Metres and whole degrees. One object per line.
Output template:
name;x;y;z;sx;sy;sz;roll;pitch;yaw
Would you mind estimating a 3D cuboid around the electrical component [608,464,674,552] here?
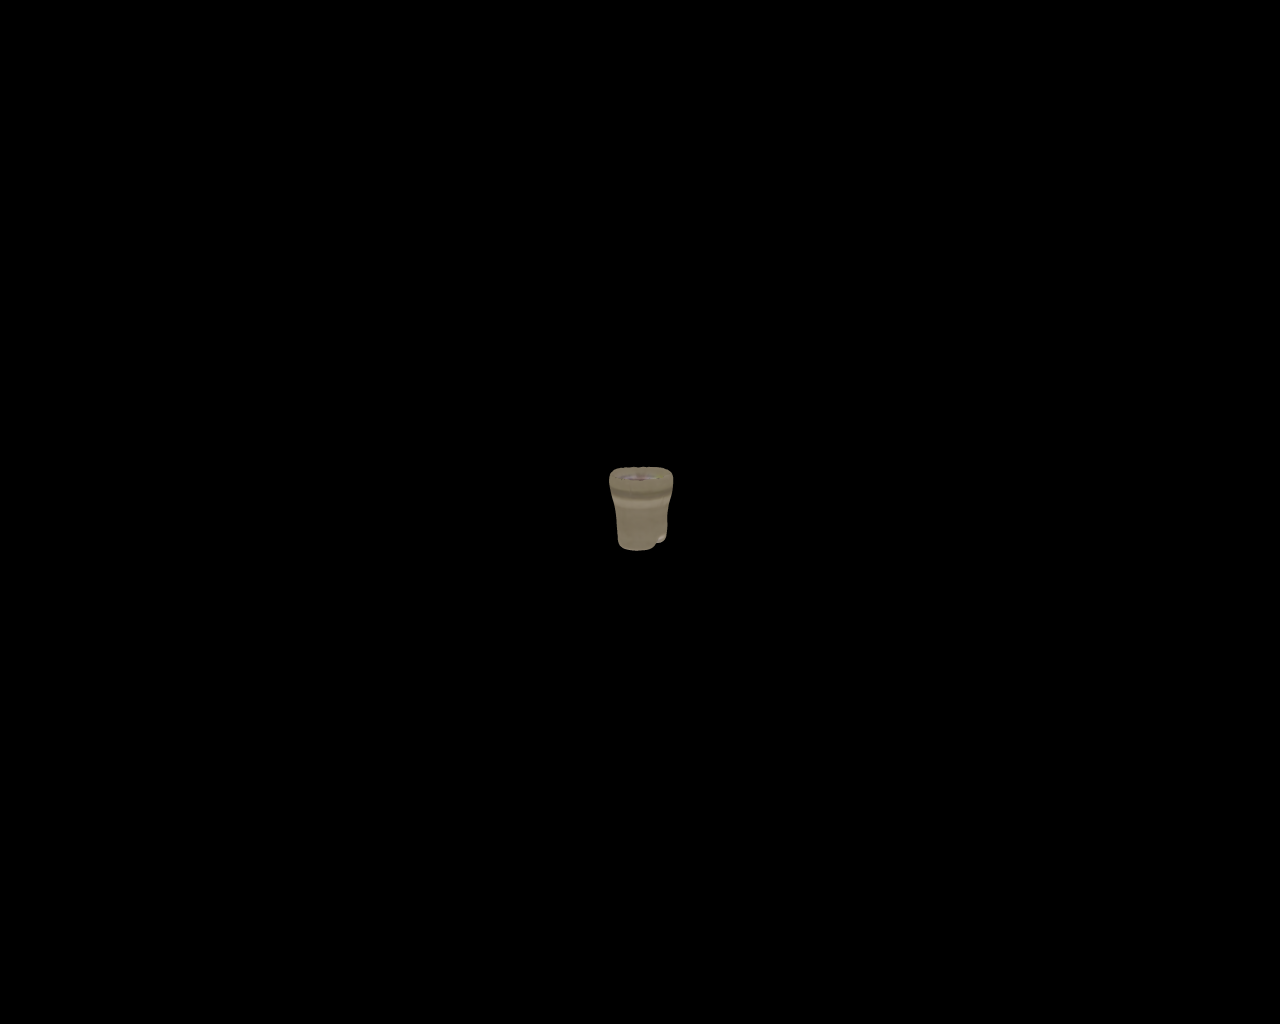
electrical component;0.001;-0.003;0.650;0.040;0.046;0.040;0;16;0
